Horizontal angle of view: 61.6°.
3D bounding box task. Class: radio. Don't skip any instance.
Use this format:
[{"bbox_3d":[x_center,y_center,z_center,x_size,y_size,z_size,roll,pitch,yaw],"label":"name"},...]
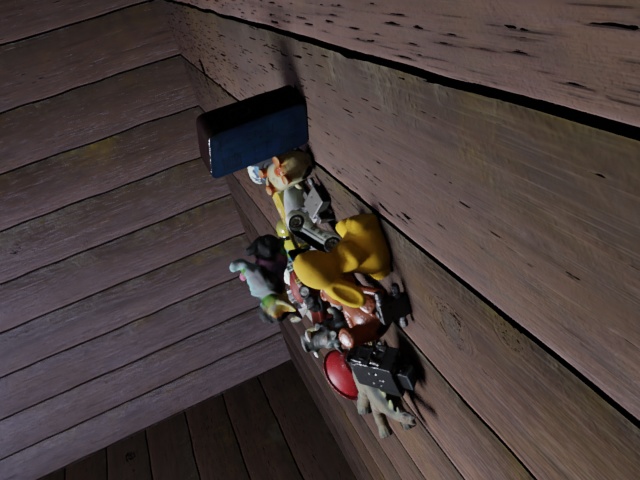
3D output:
[{"bbox_3d":[-0.139,-0.227,1.122,0.073,0.230,0.131,55,160,28],"label":"radio"}]

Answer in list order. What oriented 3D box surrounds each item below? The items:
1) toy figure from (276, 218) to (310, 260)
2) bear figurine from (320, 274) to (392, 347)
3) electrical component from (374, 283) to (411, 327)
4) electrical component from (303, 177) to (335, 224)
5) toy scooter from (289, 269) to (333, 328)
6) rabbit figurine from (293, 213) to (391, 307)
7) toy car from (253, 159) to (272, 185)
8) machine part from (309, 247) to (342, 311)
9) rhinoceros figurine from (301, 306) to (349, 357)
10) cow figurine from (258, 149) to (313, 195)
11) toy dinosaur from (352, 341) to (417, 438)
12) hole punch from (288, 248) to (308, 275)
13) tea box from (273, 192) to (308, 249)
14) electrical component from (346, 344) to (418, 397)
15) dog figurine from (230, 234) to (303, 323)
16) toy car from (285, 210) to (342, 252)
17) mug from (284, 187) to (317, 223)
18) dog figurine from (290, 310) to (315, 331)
[{"bbox_3d":[-0.076,0.006,1.600,0.082,0.089,0.179,48,155,43],"label":"toy figure"},{"bbox_3d":[0.058,0.122,1.123,0.196,0.120,0.132,41,-163,33],"label":"bear figurine"},{"bbox_3d":[0.133,0.127,0.988,0.021,0.063,0.093,43,154,63],"label":"electrical component"},{"bbox_3d":[-0.003,-0.086,1.245,0.102,0.045,0.078,56,135,33],"label":"electrical component"},{"bbox_3d":[-0.013,0.156,1.333,0.183,0.075,0.135,56,-169,-32],"label":"toy scooter"},{"bbox_3d":[0.037,0.043,0.998,0.122,0.173,0.162,-163,55,-69],"label":"rabbit figurine"},{"bbox_3d":[-0.123,-0.220,1.408,0.161,0.109,0.103,66,-161,-58],"label":"toy car"},{"bbox_3d":[0.036,0.089,1.309,0.079,0.079,0.243,100,146,-68],"label":"machine part"},{"bbox_3d":[0.051,0.206,1.213,0.112,0.190,0.073,-98,-10,-58],"label":"rhinoceros figurine"},{"bbox_3d":[-0.076,-0.161,1.280,0.085,0.127,0.195,66,154,0],"label":"cow figurine"},{"bbox_3d":[0.128,0.331,1.321,0.472,0.105,0.198,-161,55,-74],"label":"toy dinosaur"},{"bbox_3d":[-0.022,0.075,1.434,0.142,0.116,0.092,-125,21,-53],"label":"hole punch"},{"bbox_3d":[-0.066,-0.063,1.483,0.098,0.068,0.169,152,96,-77],"label":"tea box"},{"bbox_3d":[0.133,0.268,1.115,0.134,0.058,0.114,6,144,32],"label":"electrical component"},{"bbox_3d":[-0.114,0.110,1.402,0.219,0.191,0.108,39,166,23],"label":"dog figurine"},{"bbox_3d":[-0.003,-0.004,1.259,0.202,0.056,0.073,32,159,30],"label":"toy car"},{"bbox_3d":[-0.053,-0.086,1.388,0.109,0.081,0.107,76,177,-53],"label":"mug"},{"bbox_3d":[0.002,0.178,1.617,0.172,0.121,0.190,21,123,15],"label":"dog figurine"}]
